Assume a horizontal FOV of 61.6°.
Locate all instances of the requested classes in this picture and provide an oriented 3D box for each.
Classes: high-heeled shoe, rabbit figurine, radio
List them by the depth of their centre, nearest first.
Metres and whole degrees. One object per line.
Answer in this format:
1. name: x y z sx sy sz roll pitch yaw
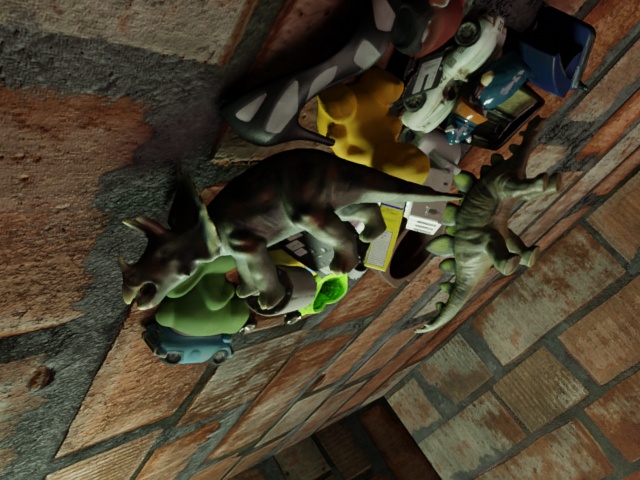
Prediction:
1. high-heeled shoe: -0.010 -0.216 0.608 0.145 0.086 0.248 19 104 -19
2. rabbit figurine: 0.070 -0.120 0.724 0.122 0.173 0.162 -24 149 -36
3. rabbit figurine: -0.176 0.045 0.802 0.159 0.121 0.170 6 119 -45
4. radio: 0.297 -0.232 0.945 0.229 0.073 0.131 -2 139 -52

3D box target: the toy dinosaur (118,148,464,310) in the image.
1. toy dinosaur: -0.044 -0.039 0.658 0.405 0.192 0.131 -28 -160 0

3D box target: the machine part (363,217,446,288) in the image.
1. machine part: 0.177 -0.010 1.128 0.201 0.087 0.201 -50 147 0

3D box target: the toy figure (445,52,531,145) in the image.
1. toy figure: 0.245 -0.208 0.808 0.154 0.064 0.058 -46 -161 30

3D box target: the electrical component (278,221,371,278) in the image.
1. electrical component: -0.002 -0.003 0.890 0.115 0.134 0.058 -23 -144 47

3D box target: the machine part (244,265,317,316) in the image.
1. machine part: -0.059 0.078 0.852 0.079 0.079 0.243 -40 170 8

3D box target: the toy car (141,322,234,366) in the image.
1. toy car: -0.221 0.152 0.936 0.161 0.109 0.102 9 108 -44

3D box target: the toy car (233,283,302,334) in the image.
1. toy car: -0.105 0.124 1.032 0.053 0.089 0.202 -44 154 27

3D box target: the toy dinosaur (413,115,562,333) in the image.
1. toy dinosaur: 0.304 -0.010 1.006 0.105 0.199 0.471 11 103 -44

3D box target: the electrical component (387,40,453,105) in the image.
1. electrical component: 0.130 -0.230 0.757 0.075 0.048 0.119 -23 151 -27

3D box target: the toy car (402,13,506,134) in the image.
1. toy car: 0.200 -0.247 0.808 0.073 0.056 0.201 -2 140 -52

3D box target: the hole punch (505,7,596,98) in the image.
1. hole punch: 0.358 -0.291 0.860 0.092 0.142 0.115 -31 142 -17

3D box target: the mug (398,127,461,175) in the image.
1. mug: 0.186 -0.150 0.916 0.107 0.110 0.081 14 125 -46

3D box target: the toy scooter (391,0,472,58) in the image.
1. toy scooter: 0.157 -0.304 0.628 0.135 0.075 0.183 -23 148 -30
